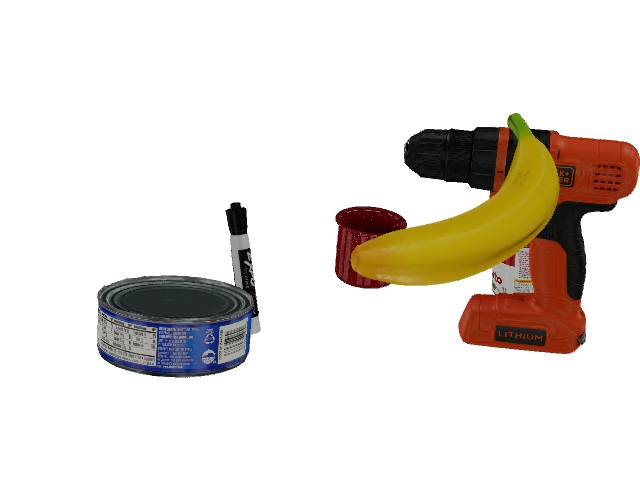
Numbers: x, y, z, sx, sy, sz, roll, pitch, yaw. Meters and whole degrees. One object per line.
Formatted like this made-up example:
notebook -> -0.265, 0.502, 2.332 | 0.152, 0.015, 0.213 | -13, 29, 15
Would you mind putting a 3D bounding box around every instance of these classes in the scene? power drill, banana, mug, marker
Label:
power drill -> 0.157, -0.002, 0.877 | 0.184, 0.188, 0.057 | 6, 28, 11
banana -> 0.099, -0.015, 0.668 | 0.070, 0.037, 0.197 | 32, 46, 22
mug -> 0.072, 0.014, 1.382 | 0.117, 0.081, 0.093 | 17, 27, 25
marker -> -0.071, 0.025, 0.971 | 0.020, 0.121, 0.020 | -6, 11, 1

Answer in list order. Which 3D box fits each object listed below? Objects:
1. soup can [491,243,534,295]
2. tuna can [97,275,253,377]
soup can -> 0.230, 0.013, 1.213 | 0.068, 0.102, 0.068 | -2, 30, 1
tuna can -> -0.081, 0.047, 0.593 | 0.086, 0.034, 0.086 | 4, 13, -1
